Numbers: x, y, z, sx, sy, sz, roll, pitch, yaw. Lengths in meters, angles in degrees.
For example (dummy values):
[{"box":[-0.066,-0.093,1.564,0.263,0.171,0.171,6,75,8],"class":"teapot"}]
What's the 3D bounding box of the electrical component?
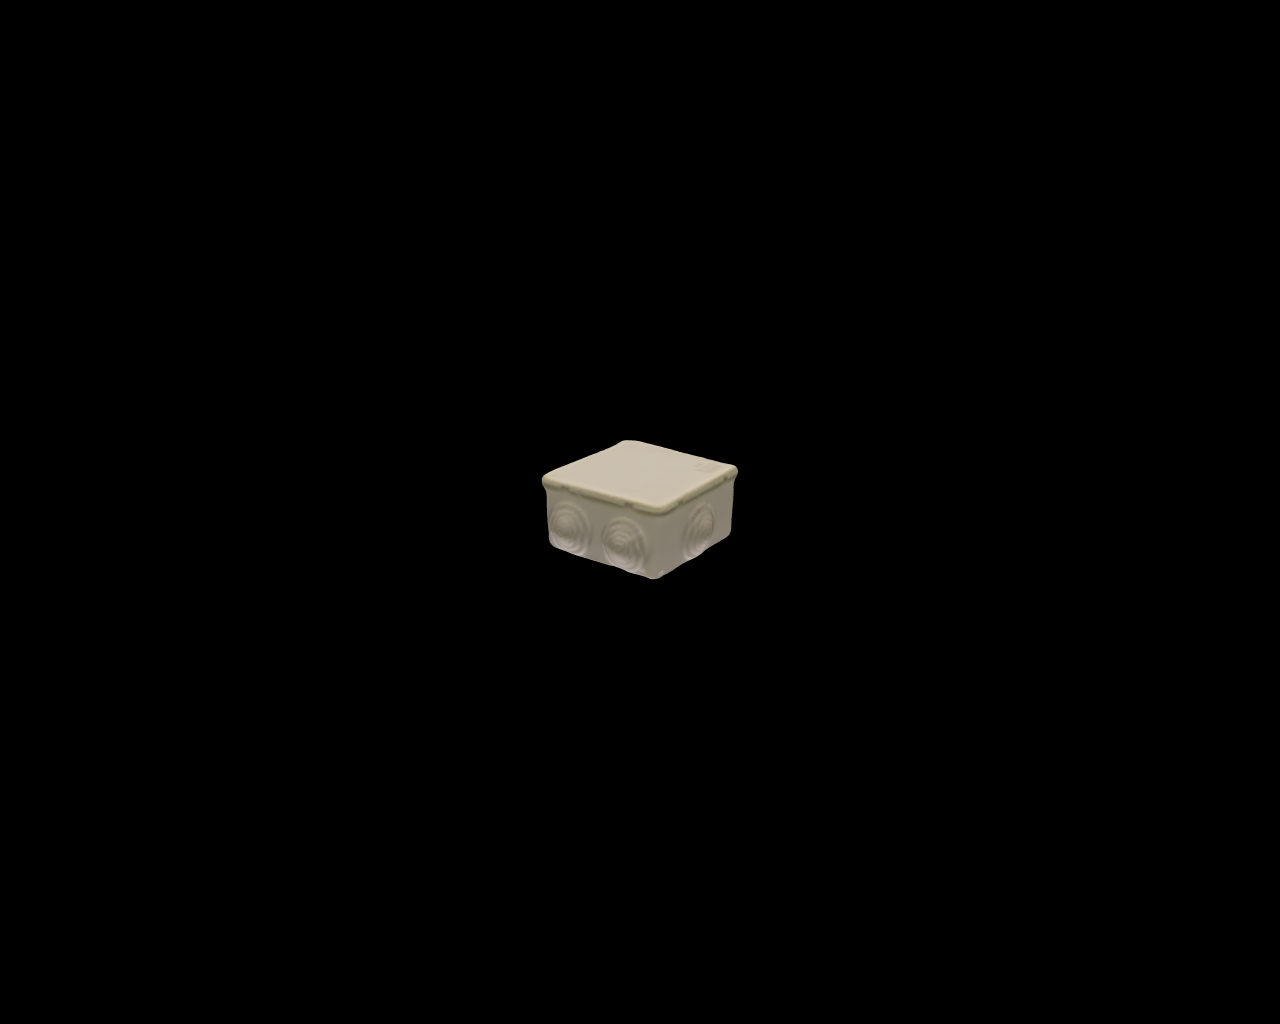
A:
[{"box":[0.001,-0.003,0.650,0.100,0.048,0.100,16,27,34],"class":"electrical component"}]
